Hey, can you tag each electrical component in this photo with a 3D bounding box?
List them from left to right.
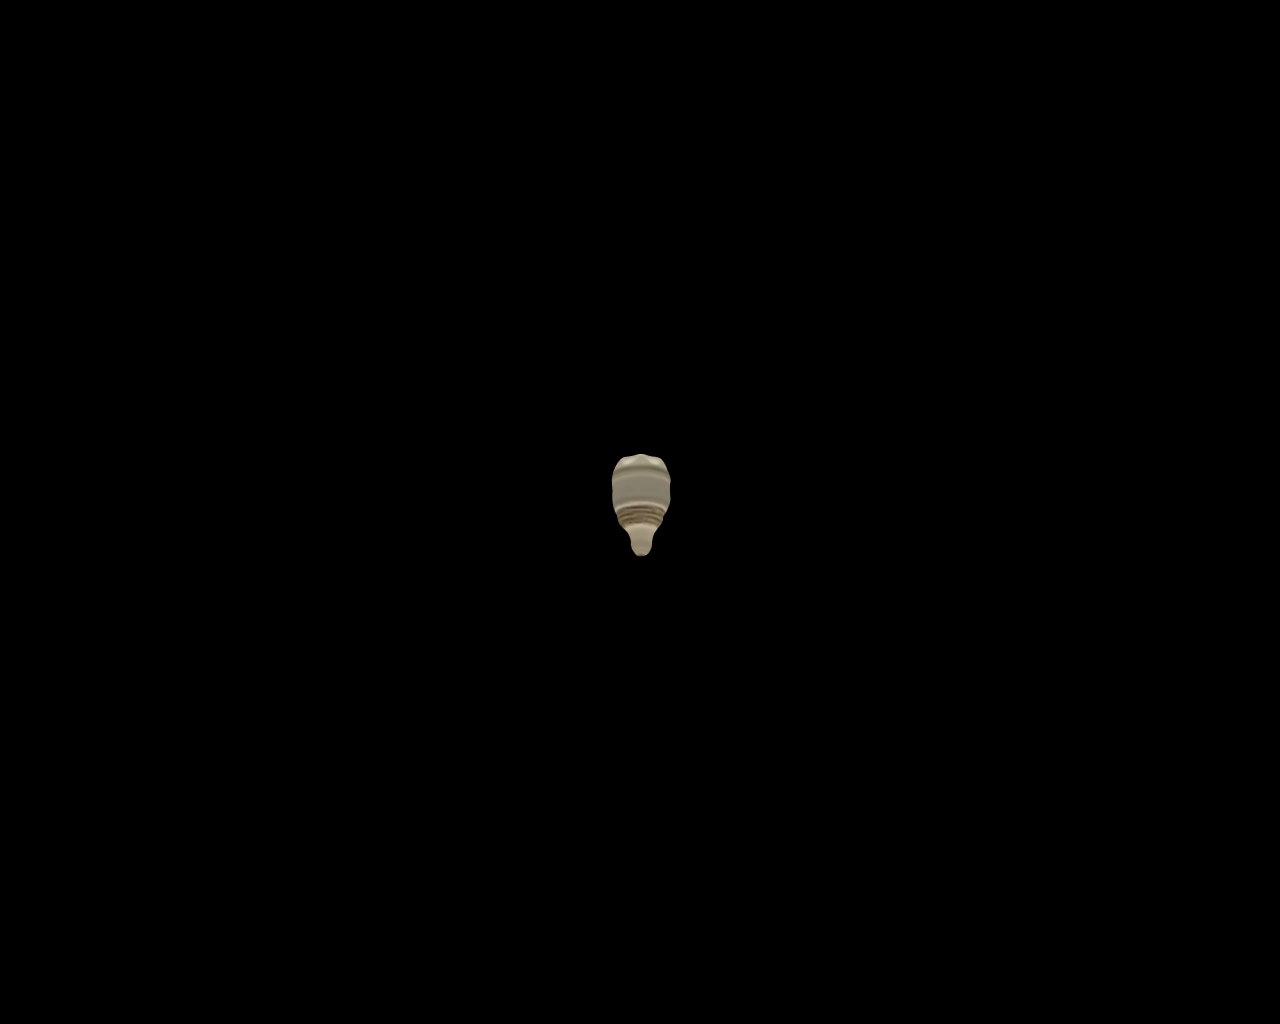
[{"bbox_3d":[0.001,-0.003,0.650,0.035,0.061,0.035,0,-18,0],"label":"electrical component"}]
